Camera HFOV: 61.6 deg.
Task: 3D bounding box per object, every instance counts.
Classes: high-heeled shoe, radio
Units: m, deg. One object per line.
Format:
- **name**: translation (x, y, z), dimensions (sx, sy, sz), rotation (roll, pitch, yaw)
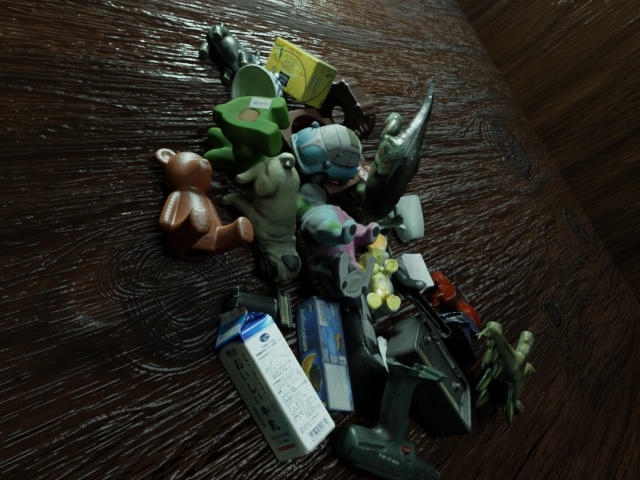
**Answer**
- **high-heeled shoe**: translation (0.078, 0.207, 1.023), dimensions (0.145, 0.086, 0.248), rotation (-26, 102, -82)
- **radio**: translation (0.222, 0.267, 1.068), dimensions (0.229, 0.073, 0.131), rotation (57, 29, -18)

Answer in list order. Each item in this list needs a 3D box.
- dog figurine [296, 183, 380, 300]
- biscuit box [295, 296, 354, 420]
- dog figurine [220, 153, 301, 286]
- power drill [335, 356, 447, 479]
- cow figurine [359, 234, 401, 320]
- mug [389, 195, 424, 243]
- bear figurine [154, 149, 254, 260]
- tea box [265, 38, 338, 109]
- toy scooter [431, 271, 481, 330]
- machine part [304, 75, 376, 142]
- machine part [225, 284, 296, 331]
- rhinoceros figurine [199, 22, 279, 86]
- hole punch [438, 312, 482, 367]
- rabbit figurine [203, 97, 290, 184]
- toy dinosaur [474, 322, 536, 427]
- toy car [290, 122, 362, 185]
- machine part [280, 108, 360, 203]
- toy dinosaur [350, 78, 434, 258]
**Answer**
- **dog figurine**: translation (-0.002, -0.003, 1.009), dimensions (0.108, 0.219, 0.191), rotation (-3, 107, -45)
- **biscuit box**: translation (0.005, 0.201, 0.928), dimensions (0.059, 0.063, 0.203), rotation (19, 50, -37)
- **dog figurine**: translation (-0.065, -0.034, 0.943), dimensions (0.121, 0.172, 0.190), rotation (-20, 72, -41)
- **power drill**: translation (0.146, 0.315, 0.930), dimensions (0.232, 0.086, 0.207), rotation (22, 91, -27)
- **cow figurine**: translation (0.118, 0.076, 1.106), dimensions (0.068, 0.098, 0.167), rotation (2, 67, -7)
- **mug**: translation (0.212, -0.049, 1.323), dimensions (0.109, 0.081, 0.107), rotation (-3, 75, -54)
- **bear figurine**: translation (-0.193, -0.072, 0.863), dimensions (0.120, 0.132, 0.196), rotation (17, 58, -43)
- **tea box**: translation (-0.048, -0.375, 1.207), dimensions (0.068, 0.098, 0.170), rotation (7, 26, -46)
- **toy scooter**: translation (0.314, 0.160, 1.267), dimensions (0.184, 0.075, 0.135), rotation (59, 18, 5)
- **machine part**: translation (0.039, -0.286, 1.238), dimensions (0.056, 0.179, 0.179), rotation (-28, 85, -49)
- **machine part**: translation (-0.099, 0.113, 0.902), dimensions (0.139, 0.039, 0.084), rotation (14, 62, -44)
- **rhinoceros figurine**: translation (-0.171, -0.379, 1.161), dimensions (0.190, 0.073, 0.112), rotation (42, 31, -16)
- **hole punch**: translation (0.283, 0.207, 1.176), dimensions (0.092, 0.142, 0.115), rotation (-45, 112, -51)
- **rabbit figurine**: translation (-0.135, -0.164, 0.990), dimensions (0.159, 0.170, 0.121), rotation (1, 50, 1)
- **toy dinosaur**: translation (0.402, 0.286, 1.179), dimensions (0.470, 0.105, 0.198), rotation (59, 46, -40)
- **toy car**: translation (0.028, -0.173, 1.056), dimensions (0.161, 0.103, 0.109), rotation (7, 60, -43)
- **machine part**: translation (-0.021, -0.175, 1.157), dimensions (0.201, 0.087, 0.201), rotation (58, 36, 2)
- **toy dinosaur**: translation (0.155, -0.138, 1.150), dimensions (0.131, 0.404, 0.192), rotation (13, 31, -10)
